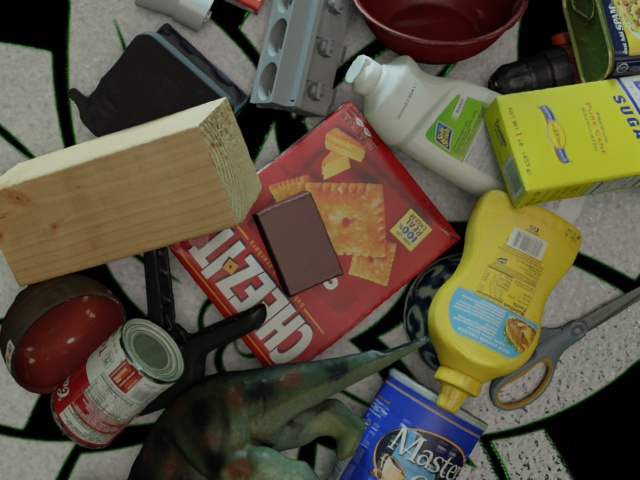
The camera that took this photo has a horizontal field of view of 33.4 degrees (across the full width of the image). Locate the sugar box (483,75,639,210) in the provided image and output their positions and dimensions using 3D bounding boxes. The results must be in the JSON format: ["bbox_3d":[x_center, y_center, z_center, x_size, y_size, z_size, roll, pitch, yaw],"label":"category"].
[{"bbox_3d":[0.239,-0.088,0.918,0.176,0.048,0.093,-11,73,-11],"label":"sugar box"}]

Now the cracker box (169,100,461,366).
[{"bbox_3d":[-0.006,0.001,0.974,0.213,0.072,0.164,-39,95,-5],"label":"cracker box"}]

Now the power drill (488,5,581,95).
[{"bbox_3d":[0.231,-0.229,1.010,0.184,0.057,0.187,-15,96,-11],"label":"power drill"}]

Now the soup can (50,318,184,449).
[{"bbox_3d":[-0.172,0.122,0.909,0.068,0.068,0.102,45,114,-6],"label":"soup can"}]

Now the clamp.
[{"bbox_3d":[-0.135,0.082,0.942,0.120,0.039,0.172,43,115,7],"label":"clamp"}]

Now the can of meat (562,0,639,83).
[{"bbox_3d":[0.273,-0.191,0.952,0.083,0.057,0.102,-7,77,-14],"label":"can of meat"}]

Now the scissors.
[{"bbox_3d":[0.230,0.079,1.034,0.201,0.016,0.096,-45,96,-5],"label":"scissors"}]

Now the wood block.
[{"bbox_3d":[-0.166,-0.040,0.899,0.206,0.090,0.090,-16,109,16],"label":"wood block"}]

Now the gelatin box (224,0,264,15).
[{"bbox_3d":[-0.072,-0.264,0.982,0.073,0.030,0.089,24,88,-6],"label":"gelatin box"}]

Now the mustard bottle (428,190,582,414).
[{"bbox_3d":[0.147,0.060,0.924,0.096,0.058,0.191,26,80,-6],"label":"mustard bottle"}]

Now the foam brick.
[{"bbox_3d":[-0.020,0.003,0.909,0.051,0.053,0.078,-22,94,-5],"label":"foam brick"}]

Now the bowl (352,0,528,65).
[{"bbox_3d":[0.104,-0.210,0.970,0.162,0.055,0.162,1,49,-1],"label":"bowl"}]

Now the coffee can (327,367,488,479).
[{"bbox_3d":[0.074,0.202,0.972,0.102,0.103,0.140,31,87,-7],"label":"coffee can"}]

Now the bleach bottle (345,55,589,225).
[{"bbox_3d":[0.135,-0.100,0.960,0.250,0.068,0.102,27,81,-22],"label":"bleach bottle"}]
